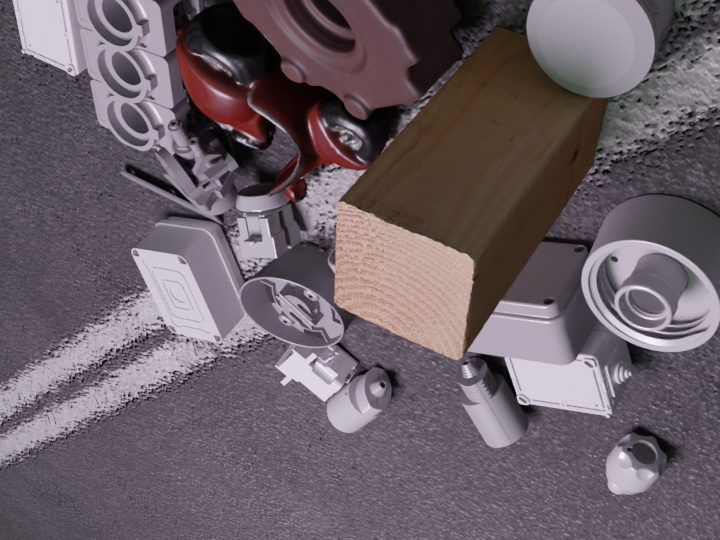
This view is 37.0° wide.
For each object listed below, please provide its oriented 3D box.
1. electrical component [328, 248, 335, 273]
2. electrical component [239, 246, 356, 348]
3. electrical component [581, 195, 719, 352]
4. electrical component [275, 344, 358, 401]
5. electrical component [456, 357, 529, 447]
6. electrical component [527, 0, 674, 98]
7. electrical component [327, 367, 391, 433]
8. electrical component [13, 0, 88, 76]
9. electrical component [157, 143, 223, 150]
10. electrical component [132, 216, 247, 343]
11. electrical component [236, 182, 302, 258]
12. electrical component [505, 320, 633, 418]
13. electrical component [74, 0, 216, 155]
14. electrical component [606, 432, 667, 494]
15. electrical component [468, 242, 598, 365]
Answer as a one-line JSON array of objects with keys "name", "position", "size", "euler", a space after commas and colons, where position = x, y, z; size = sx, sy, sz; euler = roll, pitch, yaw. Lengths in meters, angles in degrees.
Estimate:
[{"name": "electrical component", "position": [0.000, 0.000, 0.933], "size": [0.040, 0.040, 0.046], "euler": [-2, 132, 41]}, {"name": "electrical component", "position": [-0.052, 0.028, 0.982], "size": [0.099, 0.064, 0.099], "euler": [23, 139, 21]}, {"name": "electrical component", "position": [0.207, 0.009, 0.750], "size": [0.108, 0.060, 0.108], "euler": [23, 139, 21]}, {"name": "electrical component", "position": [-0.040, 0.091, 1.054], "size": [0.064, 0.042, 0.081], "euler": [39, 143, -5]}, {"name": "electrical component", "position": [0.112, 0.112, 0.946], "size": [0.043, 0.043, 0.081], "euler": [-9, 121, 44]}, {"name": "electrical component", "position": [0.146, -0.150, 0.652], "size": [0.080, 0.051, 0.080], "euler": [23, 139, 21]}, {"name": "electrical component", "position": [0.004, 0.126, 1.049], "size": [0.043, 0.043, 0.081], "euler": [42, 142, -3]}, {"name": "electrical component", "position": [-0.247, -0.214, 0.906], "size": [0.062, 0.061, 0.096], "euler": [25, 140, 18]}, {"name": "electrical component", "position": [-0.153, -0.100, 0.957], "size": [0.062, 0.048, 0.048], "euler": [22, 139, 33]}, {"name": "electrical component", "position": [-0.163, 0.008, 1.060], "size": [0.078, 0.057, 0.113], "euler": [9, 133, 34]}, {"name": "electrical component", "position": [-0.082, -0.044, 0.942], "size": [0.048, 0.066, 0.055], "euler": [2, 113, 28]}, {"name": "electrical component", "position": [0.170, 0.069, 0.840], "size": [0.096, 0.061, 0.061], "euler": [5, 130, 37]}, {"name": "electrical component", "position": [-0.178, -0.176, 0.886], "size": [0.089, 0.061, 0.150], "euler": [23, 139, 21]}, {"name": "electrical component", "position": [0.228, 0.168, 0.905], "size": [0.043, 0.043, 0.062], "euler": [31, 143, 11]}, {"name": "electrical component", "position": [0.120, 0.021, 0.821], "size": [0.113, 0.078, 0.057], "euler": [6, 134, 36]}]
